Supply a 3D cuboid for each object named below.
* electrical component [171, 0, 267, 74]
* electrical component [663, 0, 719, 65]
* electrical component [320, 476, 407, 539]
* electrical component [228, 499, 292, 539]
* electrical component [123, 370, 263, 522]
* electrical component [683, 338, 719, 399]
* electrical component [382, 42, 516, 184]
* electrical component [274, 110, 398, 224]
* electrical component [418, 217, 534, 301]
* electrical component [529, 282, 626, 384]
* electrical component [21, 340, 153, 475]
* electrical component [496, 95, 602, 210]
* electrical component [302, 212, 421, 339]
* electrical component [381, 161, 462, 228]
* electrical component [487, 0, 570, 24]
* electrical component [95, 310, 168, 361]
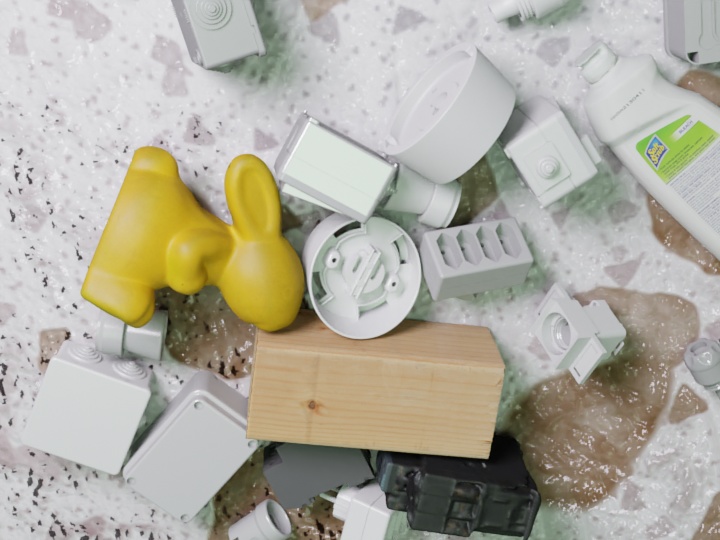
[{"bbox_3d":[-0.113,-0.200,0.809,0.048,0.100,0.099,-21,110,-10],"label":"electrical component"},{"bbox_3d":[0.302,-0.211,0.854,0.113,0.057,0.078,-8,110,-1],"label":"electrical component"},{"bbox_3d":[0.001,0.216,0.983,0.077,0.066,0.047,20,109,20],"label":"electrical component"},{"bbox_3d":[-0.093,0.240,0.995,0.046,0.040,0.040,-34,108,14],"label":"electrical component"},{"bbox_3d":[-0.147,0.157,0.952,0.078,0.057,0.113,39,102,-15],"label":"electrical component"},{"bbox_3d":[0.319,0.093,0.974,0.035,0.035,0.061,-31,111,7],"label":"electrical component"},{"bbox_3d":[0.075,-0.118,0.848,0.060,0.108,0.108,36,103,-21],"label":"electrical component"},{"bbox_3d":[-0.017,-0.076,0.853,0.096,0.061,0.061,27,99,-13],"label":"electrical component"},{"bbox_3d":[0.094,0.001,0.917,0.083,0.047,0.075,-10,148,-14],"label":"electrical component"},{"bbox_3d":[0.191,0.053,0.931,0.064,0.081,0.042,-3,138,-31],"label":"electrical component"},{"bbox_3d":[-0.235,0.118,0.937,0.100,0.048,0.099,21,107,-11],"label":"electrical component"},{"bbox_3d":[0.150,-0.096,0.863,0.061,0.096,0.061,-33,108,7],"label":"electrical component"},{"bbox_3d":[0.000,0.000,0.900,0.099,0.064,0.099,-6,113,-15],"label":"electrical component"},{"bbox_3d":[0.051,-0.063,0.895,0.055,0.045,0.045,19,107,-10],"label":"electrical component"},{"bbox_3d":[0.132,-0.217,0.848,0.062,0.043,0.043,-28,109,7],"label":"electrical component"},{"bbox_3d":[-0.195,0.053,0.919,0.055,0.045,0.045,8,108,-6],"label":"electrical component"}]
